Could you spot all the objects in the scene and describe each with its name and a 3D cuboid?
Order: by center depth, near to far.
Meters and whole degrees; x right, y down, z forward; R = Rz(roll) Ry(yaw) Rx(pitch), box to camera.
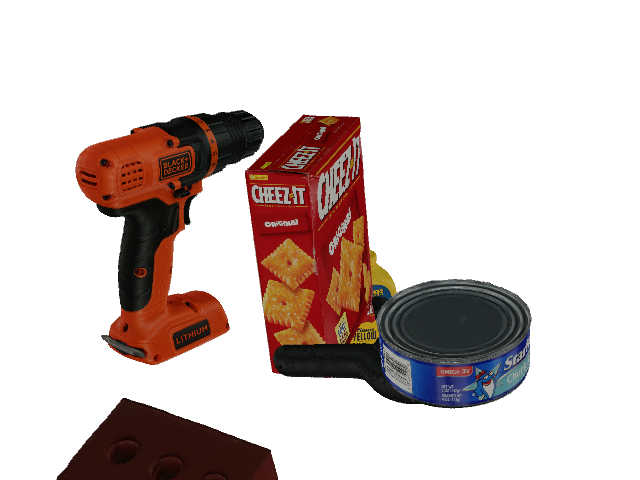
[{"bbox_3d":[-0.062,0.112,0.455,0.078,0.051,0.053,14,42,23],"label":"foam brick"},{"bbox_3d":[0.075,0.057,0.602,0.086,0.034,0.086,-5,27,2],"label":"tuna can"},{"bbox_3d":[0.046,0.090,0.803,0.120,0.039,0.172,-27,23,-23],"label":"clamp"},{"bbox_3d":[-0.114,-0.007,0.865,0.057,0.188,0.184,16,25,38],"label":"power drill"},{"bbox_3d":[-0.003,0.002,1.053,0.072,0.214,0.164,3,26,18],"label":"cracker box"},{"bbox_3d":[0.055,0.088,1.445,0.096,0.192,0.058,-4,22,-9],"label":"mustard bottle"}]
